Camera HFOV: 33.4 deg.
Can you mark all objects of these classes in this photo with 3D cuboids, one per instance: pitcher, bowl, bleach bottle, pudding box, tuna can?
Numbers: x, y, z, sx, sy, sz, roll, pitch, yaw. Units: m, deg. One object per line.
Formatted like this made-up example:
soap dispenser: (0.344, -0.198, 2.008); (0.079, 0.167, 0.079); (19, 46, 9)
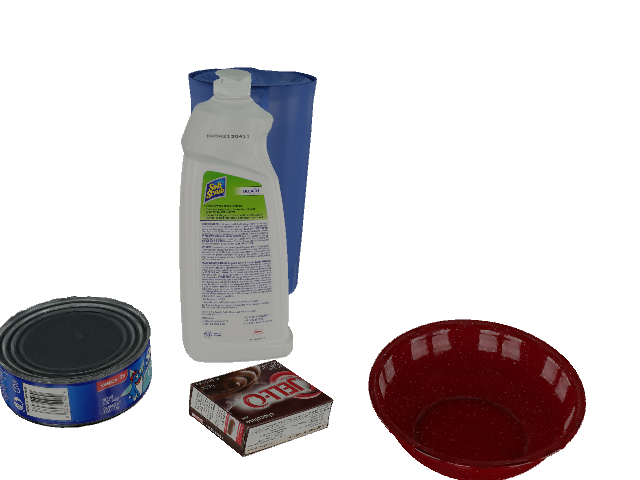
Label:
pitcher: (-0.075, -0.058, 1.129); (0.145, 0.243, 0.148); (16, 21, 40)
bowl: (0.116, 0.130, 0.813); (0.162, 0.055, 0.162); (0, 36, 0)
bleach bottle: (-0.070, -0.020, 0.918); (0.102, 0.251, 0.068); (-3, 22, -15)
pudding box: (-0.058, 0.161, 1.040); (0.113, 0.039, 0.090); (-13, 29, -41)
tuna can: (-0.138, 0.067, 0.600); (0.086, 0.034, 0.086); (1, 28, 0)
